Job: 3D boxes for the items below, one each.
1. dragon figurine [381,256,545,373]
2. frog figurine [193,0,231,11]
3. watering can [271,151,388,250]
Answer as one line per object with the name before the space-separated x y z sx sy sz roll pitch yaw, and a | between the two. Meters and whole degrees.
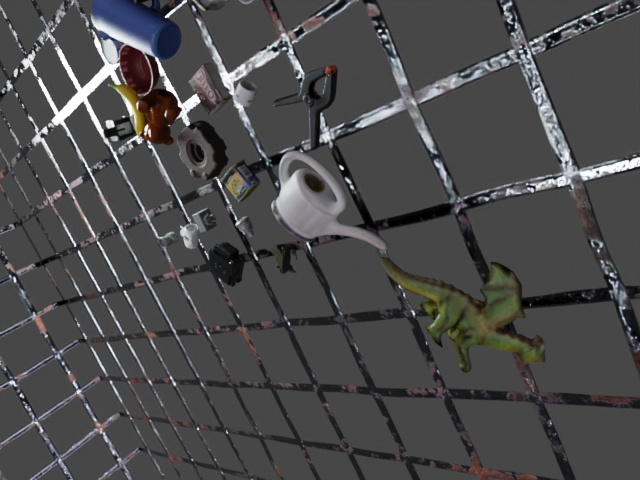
dragon figurine | 0.343 0.138 1.168 0.412 0.123 0.239 49 118 5
frog figurine | -0.254 -0.639 1.238 0.158 0.122 0.139 -43 72 10
watering can | 0.004 -0.066 1.316 0.349 0.105 0.220 50 137 7
